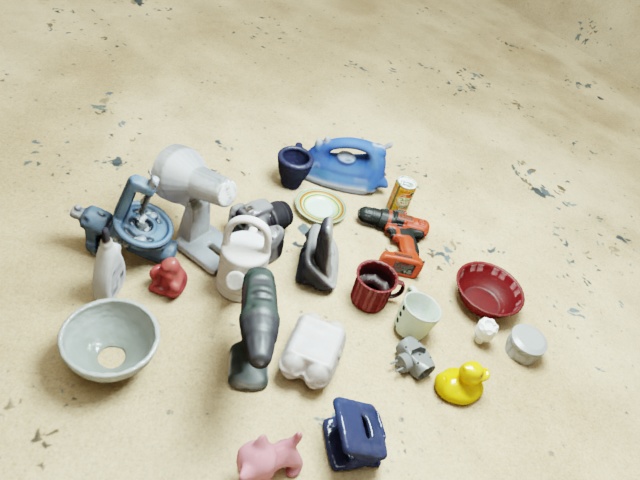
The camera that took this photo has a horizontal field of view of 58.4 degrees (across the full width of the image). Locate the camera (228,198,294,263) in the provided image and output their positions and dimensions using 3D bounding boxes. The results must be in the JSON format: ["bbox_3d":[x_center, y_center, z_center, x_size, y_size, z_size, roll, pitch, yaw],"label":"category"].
[{"bbox_3d":[-0.117,-0.038,1.288,0.137,0.101,0.143,-24,57,-35],"label":"camera"}]

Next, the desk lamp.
[{"bbox_3d":[-0.250,-0.073,1.200,0.203,0.213,0.118,34,46,18],"label":"desk lamp"}]

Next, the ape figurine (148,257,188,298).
[{"bbox_3d":[-0.297,0.069,1.132,0.076,0.092,0.077,-17,53,-30],"label":"ape figurine"}]

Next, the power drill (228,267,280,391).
[{"bbox_3d":[-0.113,0.171,1.001,0.076,0.208,0.229,5,45,-11],"label":"power drill"}]

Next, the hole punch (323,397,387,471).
[{"bbox_3d":[0.065,0.328,0.982,0.101,0.091,0.108,1,46,-16],"label":"hole punch"}]

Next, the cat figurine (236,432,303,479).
[{"bbox_3d":[-0.082,0.341,0.904,0.128,0.118,0.067,-17,53,-30],"label":"cat figurine"}]

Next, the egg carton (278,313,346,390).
[{"bbox_3d":[-0.012,0.210,1.093,0.107,0.069,0.150,20,44,4],"label":"egg carton"}]

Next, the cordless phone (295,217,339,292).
[{"bbox_3d":[0.011,0.004,1.224,0.094,0.185,0.147,10,44,-7],"label":"cordless phone"}]

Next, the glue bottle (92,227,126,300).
[{"bbox_3d":[-0.396,0.040,1.072,0.037,0.173,0.078,18,43,2],"label":"glue bottle"}]

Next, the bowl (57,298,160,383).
[{"bbox_3d":[-0.366,0.187,1.004,0.167,0.075,0.167,9,44,-8],"label":"bowl"}]

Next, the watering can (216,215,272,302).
[{"bbox_3d":[-0.148,0.033,1.139,0.101,0.194,0.172,-2,47,-18],"label":"watering can"}]

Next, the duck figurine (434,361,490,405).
[{"bbox_3d":[0.280,0.268,1.112,0.105,0.086,0.077,3,45,-14],"label":"duck figurine"}]

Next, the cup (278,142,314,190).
[{"bbox_3d":[-0.067,-0.186,1.457,0.092,0.095,0.117,12,44,-5],"label":"cup"}]

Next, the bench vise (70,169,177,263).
[{"bbox_3d":[-0.385,-0.044,1.125,0.208,0.220,0.121,-1,46,-17],"label":"bench vise"}]

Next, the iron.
[{"bbox_3d":[0.061,-0.214,1.490,0.258,0.141,0.118,7,44,-10],"label":"iron"}]
